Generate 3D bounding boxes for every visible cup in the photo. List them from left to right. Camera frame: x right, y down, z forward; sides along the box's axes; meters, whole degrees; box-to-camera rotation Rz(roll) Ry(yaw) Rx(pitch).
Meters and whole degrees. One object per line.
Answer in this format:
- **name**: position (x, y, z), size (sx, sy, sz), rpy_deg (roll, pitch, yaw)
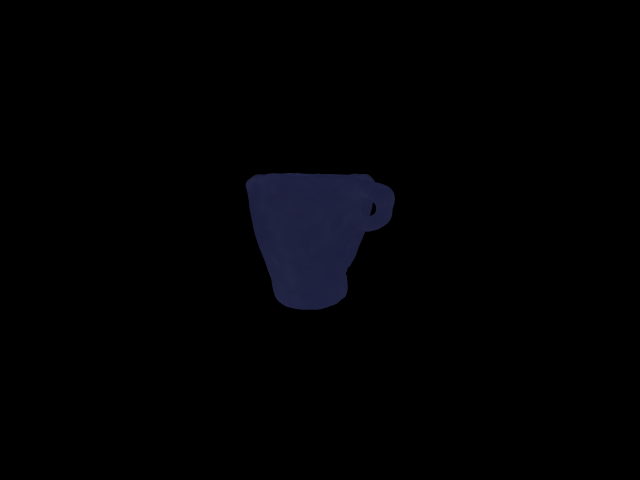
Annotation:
- **cup**: position (0.004, 0.001, 0.400), size (0.117, 0.095, 0.092), rpy_deg (8, 12, 43)
